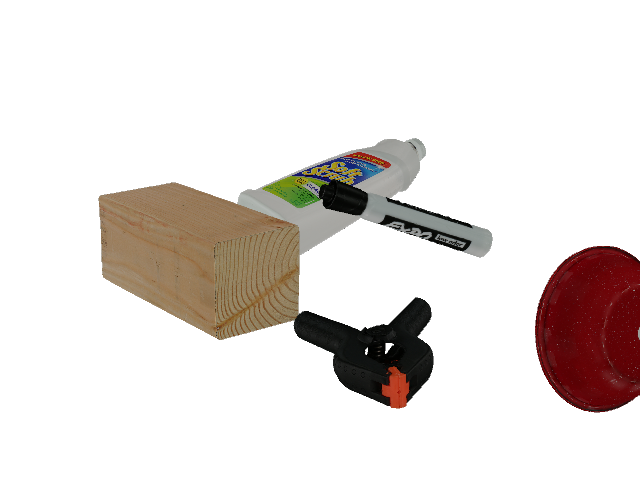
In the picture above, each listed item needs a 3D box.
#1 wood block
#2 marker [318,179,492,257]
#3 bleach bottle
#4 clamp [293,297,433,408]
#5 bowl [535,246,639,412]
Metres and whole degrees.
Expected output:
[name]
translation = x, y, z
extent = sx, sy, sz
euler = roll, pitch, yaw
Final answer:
[wood block]
translation = -0.117, 0.013, 0.994
extent = 0.090, 0.090, 0.206
euler = -12, 21, -37
[marker]
translation = 0.054, -0.014, 0.667
extent = 0.121, 0.020, 0.020
euler = 17, -7, -24
[bleach bottle]
translation = 0.026, -0.067, 1.294
extent = 0.250, 0.068, 0.103
euler = -30, 44, -32
[clamp]
translation = 0.036, 0.088, 0.870
extent = 0.120, 0.039, 0.171
euler = -10, 15, 4
[bowl]
translation = 0.283, 0.086, 1.008
extent = 0.161, 0.162, 0.055
euler = 0, 0, -27
